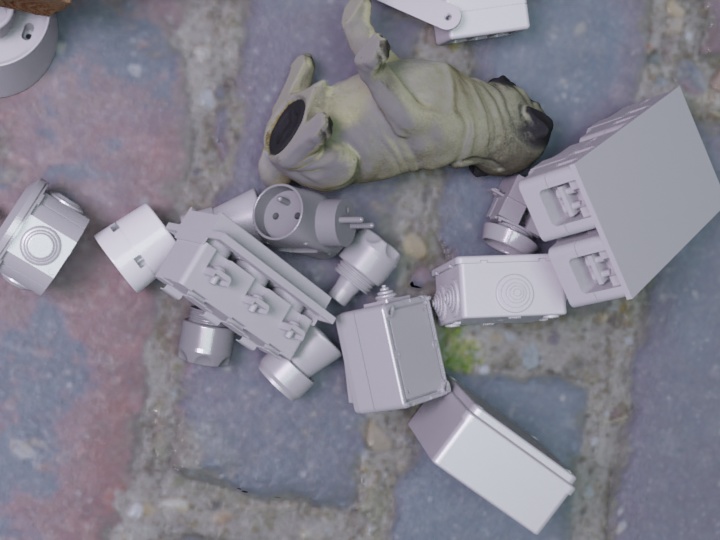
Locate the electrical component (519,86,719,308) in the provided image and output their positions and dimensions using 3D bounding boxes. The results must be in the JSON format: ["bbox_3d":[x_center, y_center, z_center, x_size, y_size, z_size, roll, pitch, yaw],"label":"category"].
[{"bbox_3d":[0.205,-0.058,0.836,0.186,0.060,0.105,-34,103,-44],"label":"electrical component"}]

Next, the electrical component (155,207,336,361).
[{"bbox_3d":[-0.088,0.014,0.805,0.121,0.079,0.063,39,73,-36],"label":"electrical component"}]

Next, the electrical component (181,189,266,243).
[{"bbox_3d":[-0.107,-0.034,0.841,0.065,0.044,0.044,-16,98,-3],"label":"electrical component"}]

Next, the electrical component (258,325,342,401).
[{"bbox_3d":[-0.048,0.071,0.860,0.055,0.045,0.045,-46,101,-2],"label":"electrical component"}]

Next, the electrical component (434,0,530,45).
[{"bbox_3d":[0.092,-0.223,0.852,0.066,0.047,0.076,-10,97,-8],"label":"electrical component"}]

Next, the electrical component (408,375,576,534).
[{"bbox_3d":[0.103,0.145,0.861,0.109,0.109,0.056,36,92,-11],"label":"electrical component"}]

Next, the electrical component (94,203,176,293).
[{"bbox_3d":[-0.168,-0.018,0.826,0.047,0.055,0.055,-37,100,-8],"label":"electrical component"}]

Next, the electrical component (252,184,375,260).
[{"bbox_3d":[-0.029,-0.036,0.820,0.079,0.077,0.043,1,80,26],"label":"electrical component"}]

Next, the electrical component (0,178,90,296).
[{"bbox_3d":[-0.241,-0.024,0.800,0.051,0.080,0.080,33,90,-17],"label":"electrical component"}]

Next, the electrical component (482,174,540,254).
[{"bbox_3d":[0.130,-0.042,0.878,0.066,0.048,0.055,27,83,-11],"label":"electrical component"}]

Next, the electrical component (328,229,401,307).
[{"bbox_3d":[0.000,0.000,0.861,0.043,0.043,0.062,38,90,-11],"label":"electrical component"}]

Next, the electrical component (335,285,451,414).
[{"bbox_3d":[0.022,0.060,0.850,0.062,0.061,0.096,-10,87,-50],"label":"electrical component"}]

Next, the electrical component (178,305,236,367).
[{"bbox_3d":[-0.118,0.043,0.846,0.043,0.043,0.062,10,93,-10],"label":"electrical component"}]

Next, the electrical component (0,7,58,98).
[{"bbox_3d":[-0.276,-0.184,0.798,0.099,0.064,0.099,2,82,-14],"label":"electrical component"}]

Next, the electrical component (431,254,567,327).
[{"bbox_3d":[0.110,0.018,0.855,0.100,0.100,0.048,-2,83,-9],"label":"electrical component"}]
